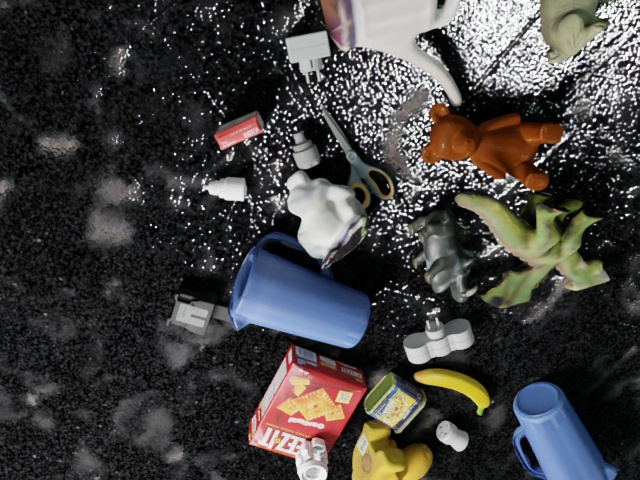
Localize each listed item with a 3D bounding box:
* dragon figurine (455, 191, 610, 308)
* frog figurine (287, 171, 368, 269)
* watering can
[{"bbox_3d":[0.378,0.031,0.942,0.410,0.238,0.124,5,26,-20],"label":"dragon figurine"},{"bbox_3d":[0.003,-0.046,0.913,0.161,0.135,0.124,46,33,20],"label":"frog figurine"},{"bbox_3d":[0.120,-0.352,0.808,0.224,0.341,0.106,-15,28,-1],"label":"watering can"}]
